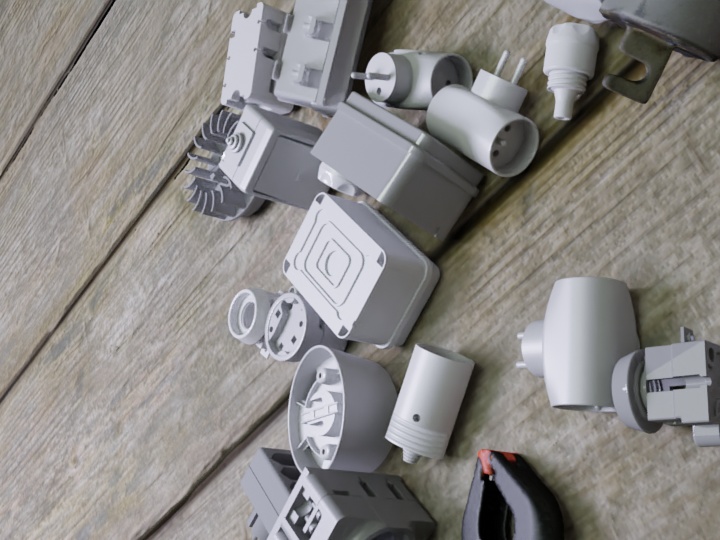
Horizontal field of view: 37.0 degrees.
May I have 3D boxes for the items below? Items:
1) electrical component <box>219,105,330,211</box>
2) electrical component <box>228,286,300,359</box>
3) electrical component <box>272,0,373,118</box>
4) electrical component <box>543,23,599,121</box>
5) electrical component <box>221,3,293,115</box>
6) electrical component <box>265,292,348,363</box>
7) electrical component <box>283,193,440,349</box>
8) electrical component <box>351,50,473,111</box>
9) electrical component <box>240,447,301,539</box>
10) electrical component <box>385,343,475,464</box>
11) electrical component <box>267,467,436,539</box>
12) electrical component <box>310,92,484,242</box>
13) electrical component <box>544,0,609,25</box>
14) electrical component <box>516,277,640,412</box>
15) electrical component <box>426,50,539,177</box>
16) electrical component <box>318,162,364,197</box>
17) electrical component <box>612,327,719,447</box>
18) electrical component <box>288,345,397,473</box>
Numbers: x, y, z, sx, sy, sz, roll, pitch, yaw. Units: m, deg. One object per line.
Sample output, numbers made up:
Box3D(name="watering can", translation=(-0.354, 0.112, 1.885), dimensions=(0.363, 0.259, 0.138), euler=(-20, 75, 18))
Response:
Box3D(name="electrical component", translation=(-0.069, -0.093, 0.905), dimensions=(0.061, 0.096, 0.061), euler=(45, 113, 46))
Box3D(name="electrical component", translation=(-0.077, 0.041, 0.908), dimensions=(0.048, 0.055, 0.066), euler=(34, 105, 50))
Box3D(name="electrical component", translation=(-0.030, -0.196, 0.905), dimensions=(0.079, 0.063, 0.121), euler=(20, -97, -88))
Box3D(name="electrical component", translation=(0.139, -0.130, 0.714), dimensions=(0.035, 0.035, 0.061), euler=(5, 86, 51))
Box3D(name="electrical component", translation=(-0.086, -0.189, 0.986), dimensions=(0.050, 0.056, 0.089), euler=(-3, 77, 50))
Box3D(name="electrical component", translation=(-0.042, 0.049, 0.870), dimensions=(0.055, 0.047, 0.055), euler=(-18, 66, 47))
Box3D(name="electrical component", translation=(0.000, 0.000, 0.825), dimensions=(0.113, 0.057, 0.078), euler=(46, 115, 46))
Box3D(name="electrical component", translation=(0.031, -0.144, 0.813), dimensions=(0.077, 0.079, 0.044), euler=(15, 103, 51))
Box3D(name="electrical component", translation=(-0.065, 0.192, 0.856), dimensions=(0.065, 0.047, 0.076), euler=(48, 117, 46))
Box3D(name="electrical component", translation=(0.047, 0.096, 0.751), dimensions=(0.043, 0.043, 0.081), euler=(25, 99, 51))
Box3D(name="electrical component", translation=(-0.022, 0.221, 0.761), dimensions=(0.061, 0.089, 0.150), euler=(45, 114, 47))
Box3D(name="electrical component", translation=(0.027, -0.078, 0.795), dimensions=(0.057, 0.078, 0.113), euler=(-57, 41, 5))
Box3D(name="electrical component", translation=(0.162, -0.203, 0.696), dimensions=(0.079, 0.044, 0.077), euler=(-50, 26, 0))
Box3D(name="electrical component", translation=(0.128, 0.048, 0.666), dimensions=(0.079, 0.044, 0.077), euler=(-10, 72, 49))
Box3D(name="electrical component", translation=(0.093, -0.115, 0.757), dimensions=(0.077, 0.043, 0.079), euler=(40, 110, 48))
Box3D(name="electrical component", translation=(-0.005, -0.093, 0.870), dimensions=(0.043, 0.043, 0.062), euler=(37, 106, 49))
Box3D(name="electrical component", translation=(0.176, 0.066, 0.603), dimensions=(0.055, 0.048, 0.066), euler=(-11, 70, 40))
Box3D(name="electrical component", translation=(-0.019, 0.109, 0.811), dimensions=(0.099, 0.064, 0.099), euler=(-18, 66, 47))
